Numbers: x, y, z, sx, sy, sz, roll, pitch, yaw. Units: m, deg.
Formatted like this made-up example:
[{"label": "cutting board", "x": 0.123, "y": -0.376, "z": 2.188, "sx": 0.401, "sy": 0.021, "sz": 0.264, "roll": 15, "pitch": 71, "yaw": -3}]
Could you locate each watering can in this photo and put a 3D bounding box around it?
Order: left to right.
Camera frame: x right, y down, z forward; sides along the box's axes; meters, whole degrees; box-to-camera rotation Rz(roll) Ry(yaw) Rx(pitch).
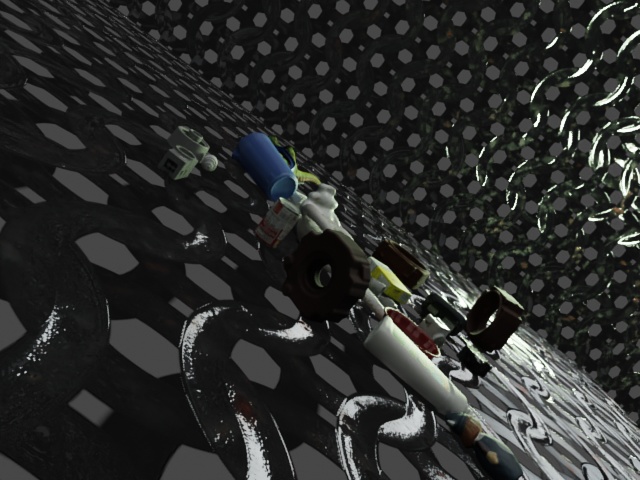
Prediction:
[{"label": "watering can", "x": 0.042, "y": 0.045, "z": 1.278, "sx": 0.342, "sy": 0.104, "sz": 0.226, "roll": 58, "pitch": -10, "yaw": -24}]

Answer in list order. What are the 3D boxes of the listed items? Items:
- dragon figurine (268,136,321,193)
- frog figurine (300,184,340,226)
[{"label": "dragon figurine", "x": -0.128, "y": -0.253, "z": 1.987, "sx": 0.406, "sy": 0.120, "sz": 0.249, "roll": 29, "pitch": 31, "yaw": -29}, {"label": "frog figurine", "x": 0.005, "y": -0.075, "z": 1.482, "sx": 0.136, "sy": 0.158, "sz": 0.125, "roll": 34, "pitch": 13, "yaw": -21}]
